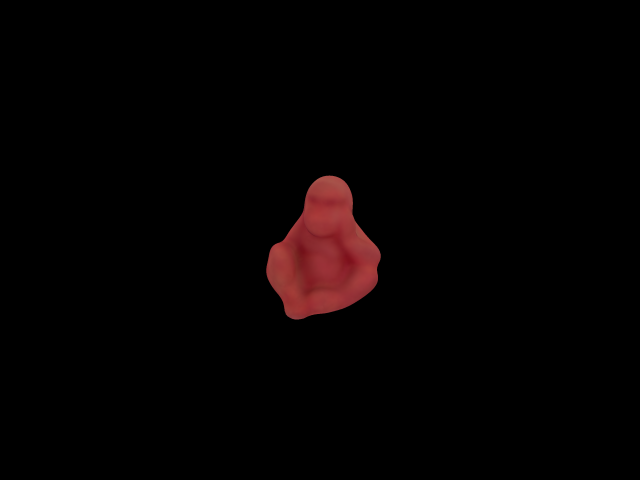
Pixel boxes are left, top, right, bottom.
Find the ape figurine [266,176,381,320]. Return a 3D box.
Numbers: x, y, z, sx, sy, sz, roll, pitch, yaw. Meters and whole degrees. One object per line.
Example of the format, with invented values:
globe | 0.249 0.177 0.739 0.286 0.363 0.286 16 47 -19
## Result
ape figurine | 0.004 0.001 0.400 0.077 0.092 0.076 2 12 11
